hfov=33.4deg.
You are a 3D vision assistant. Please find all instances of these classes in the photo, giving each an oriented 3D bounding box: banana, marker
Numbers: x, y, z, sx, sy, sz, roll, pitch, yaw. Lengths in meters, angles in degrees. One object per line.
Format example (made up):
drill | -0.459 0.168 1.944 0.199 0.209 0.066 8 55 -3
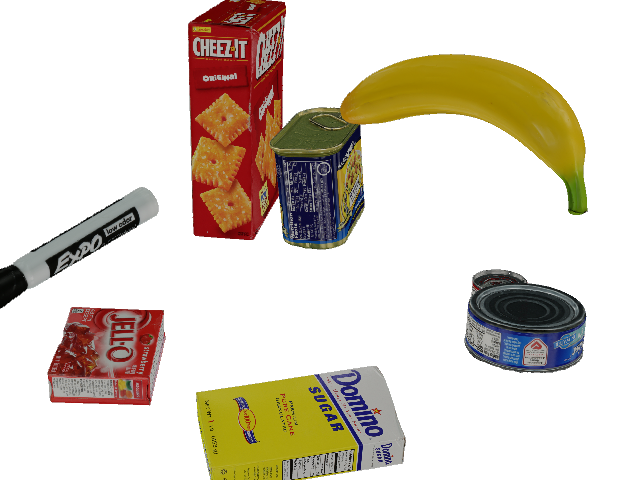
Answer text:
banana | 0.089 -0.081 0.655 0.198 0.069 0.037 28 7 42
marker | -0.138 0.005 0.581 0.020 0.020 0.120 0 27 46

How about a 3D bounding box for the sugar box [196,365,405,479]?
sugar box | -0.019 0.170 0.971 0.176 0.048 0.093 -10 43 -9

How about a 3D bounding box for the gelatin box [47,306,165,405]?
gelatin box | -0.157 0.084 0.797 0.073 0.030 0.089 2 30 -1

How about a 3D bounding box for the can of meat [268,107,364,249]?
can of meat | 0.001 -0.050 0.848 0.057 0.084 0.102 3 25 16

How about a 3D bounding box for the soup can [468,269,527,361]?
soup can | 0.223 0.096 1.351 0.068 0.102 0.068 1 22 0

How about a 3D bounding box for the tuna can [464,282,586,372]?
tuna can | 0.149 0.062 0.775 0.086 0.034 0.086 1 21 0

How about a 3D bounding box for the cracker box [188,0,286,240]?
cracker box | -0.081 -0.128 1.091 0.072 0.214 0.164 5 22 7
